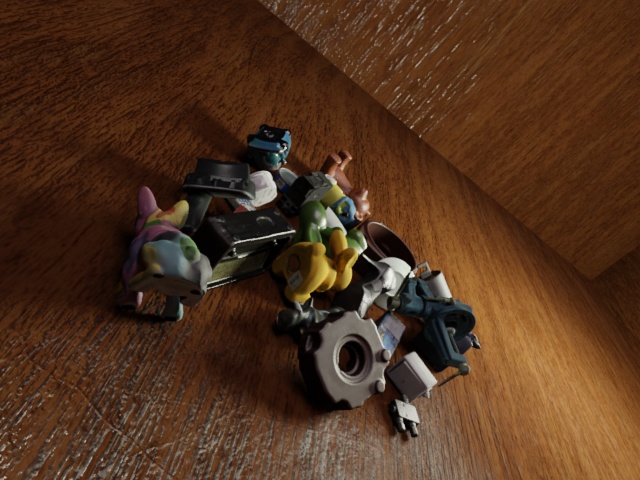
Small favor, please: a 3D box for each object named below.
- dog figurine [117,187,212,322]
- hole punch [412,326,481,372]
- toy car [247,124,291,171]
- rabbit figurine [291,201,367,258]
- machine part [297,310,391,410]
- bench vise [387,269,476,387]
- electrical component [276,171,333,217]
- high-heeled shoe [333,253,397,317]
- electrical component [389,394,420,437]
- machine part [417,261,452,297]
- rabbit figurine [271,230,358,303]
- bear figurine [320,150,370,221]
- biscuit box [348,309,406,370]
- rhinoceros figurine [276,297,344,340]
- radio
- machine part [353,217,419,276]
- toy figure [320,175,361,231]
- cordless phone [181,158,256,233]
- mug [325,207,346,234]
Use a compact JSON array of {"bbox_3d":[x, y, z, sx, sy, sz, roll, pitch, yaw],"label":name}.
[{"bbox_3d":[-0.242,0.002,0.842,0.108,0.191,0.219,17,51,-32],"label":"dog figurine"},{"bbox_3d":[0.302,0.245,1.315,0.142,0.115,0.092,50,34,14],"label":"hole punch"},{"bbox_3d":[-0.135,-0.239,1.433,0.109,0.102,0.162,12,31,1],"label":"toy car"},{"bbox_3d":[-0.003,-0.004,1.252,0.159,0.121,0.170,-39,99,-44],"label":"rabbit figurine"},{"bbox_3d":[0.045,0.213,0.961,0.179,0.056,0.179,10,72,-33],"label":"machine part"},{"bbox_3d":[0.262,0.190,1.190,0.223,0.129,0.241,22,34,-29],"label":"bench vise"},{"bbox_3d":[-0.033,-0.119,1.381,0.058,0.115,0.134,51,29,12],"label":"electrical component"},{"bbox_3d":[0.111,0.142,1.226,0.145,0.086,0.249,47,47,-32],"label":"high-heeled shoe"},{"bbox_3d":[0.165,0.343,1.066,0.063,0.021,0.094,29,29,-26],"label":"electrical component"},{"bbox_3d":[0.314,0.169,1.411,0.243,0.079,0.079,67,25,-6],"label":"machine part"},{"bbox_3d":[0.007,0.056,1.137,0.173,0.162,0.122,23,21,-45],"label":"rabbit figurine"},{"bbox_3d":[0.087,-0.157,1.601,0.196,0.132,0.120,43,30,13],"label":"bear figurine"},{"bbox_3d":[0.124,0.223,1.144,0.059,0.063,0.202,46,26,4],"label":"biscuit box"},{"bbox_3d":[-0.002,0.161,1.046,0.190,0.073,0.112,8,44,-51],"label":"rhinoceros figurine"},{"bbox_3d":[-0.150,0.013,0.994,0.073,0.131,0.229,48,26,13],"label":"radio"},{"bbox_3d":[0.169,0.041,1.460,0.201,0.087,0.201,45,25,1],"label":"machine part"},{"bbox_3d":[0.038,-0.103,1.497,0.089,0.082,0.180,-30,81,-27],"label":"toy figure"},{"bbox_3d":[-0.209,-0.076,1.067,0.147,0.088,0.184,7,40,1],"label":"cordless phone"},{"bbox_3d":[0.025,-0.022,1.370,0.107,0.081,0.109,51,19,-7],"label":"mug"}]
